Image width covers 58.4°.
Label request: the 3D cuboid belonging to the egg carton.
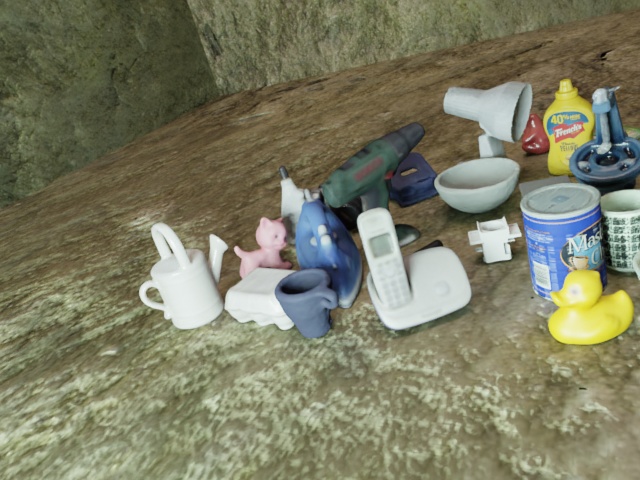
[{"bbox_3d":[-0.086,0.099,0.983,0.149,0.069,0.107,2,30,36],"label":"egg carton"}]

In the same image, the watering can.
[{"bbox_3d":[-0.247,0.051,1.040,0.100,0.194,0.173,0,29,34],"label":"watering can"}]

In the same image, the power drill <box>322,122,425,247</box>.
[{"bbox_3d":[0.121,-0.090,1.082,0.230,0.209,0.075,-27,26,-20],"label":"power drill"}]

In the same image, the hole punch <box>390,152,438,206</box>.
[{"bbox_3d":[0.203,-0.139,1.282,0.109,0.091,0.101,-22,24,-10],"label":"hole punch"}]

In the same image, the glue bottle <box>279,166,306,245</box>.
[{"bbox_3d":[-0.054,-0.077,1.215,0.078,0.173,0.037,-12,24,11],"label":"glue bottle"}]

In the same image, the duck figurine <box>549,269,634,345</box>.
[{"bbox_3d":[0.340,0.076,0.726,0.104,0.086,0.077,-15,24,5],"label":"duck figurine"}]

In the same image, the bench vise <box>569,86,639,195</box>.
[{"bbox_3d":[0.491,-0.170,0.996,0.121,0.220,0.207,-8,25,19],"label":"bench vise"}]

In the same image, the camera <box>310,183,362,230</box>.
[{"bbox_3d":[0.040,-0.081,1.251,0.143,0.101,0.137,-13,24,9],"label":"camera"}]

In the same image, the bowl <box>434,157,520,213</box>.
[{"bbox_3d":[0.316,-0.100,1.141,0.167,0.075,0.167,-14,24,7],"label":"bowl"}]

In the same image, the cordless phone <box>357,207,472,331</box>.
[{"bbox_3d":[0.134,0.030,0.842,0.147,0.185,0.094,-19,24,-5],"label":"cordless phone"}]

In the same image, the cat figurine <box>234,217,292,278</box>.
[{"bbox_3d":[-0.110,0.011,1.131,0.128,0.118,0.067,-27,26,-22],"label":"cat figurine"}]

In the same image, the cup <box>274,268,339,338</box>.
[{"bbox_3d":[-0.006,0.105,0.884,0.117,0.095,0.092,10,35,46],"label":"cup"}]

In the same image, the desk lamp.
[{"bbox_3d":[0.352,-0.229,1.224,0.202,0.214,0.118,4,31,39],"label":"desk lamp"}]

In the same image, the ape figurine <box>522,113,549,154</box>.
[{"bbox_3d":[0.495,-0.248,1.322,0.078,0.092,0.076,-26,25,-20],"label":"ape figurine"}]

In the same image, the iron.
[{"bbox_3d":[0.010,0.004,1.037,0.118,0.142,0.258,-18,24,-3],"label":"iron"}]
